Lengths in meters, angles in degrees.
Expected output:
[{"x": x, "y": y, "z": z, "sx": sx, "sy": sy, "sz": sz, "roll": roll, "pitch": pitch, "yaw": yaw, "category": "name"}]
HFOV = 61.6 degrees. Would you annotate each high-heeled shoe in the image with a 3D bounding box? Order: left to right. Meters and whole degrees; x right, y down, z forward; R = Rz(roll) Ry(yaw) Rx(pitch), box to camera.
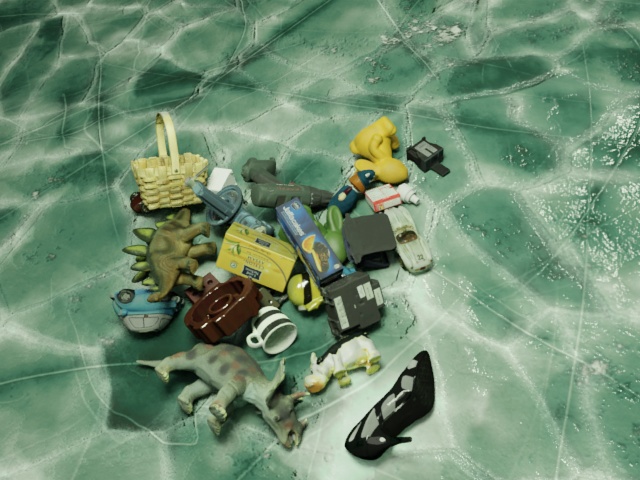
[{"x": 0.141, "y": 0.325, "z": 1.075, "sx": 0.145, "sy": 0.086, "sz": 0.249, "roll": -18, "pitch": 26, "yaw": 34, "category": "high-heeled shoe"}]

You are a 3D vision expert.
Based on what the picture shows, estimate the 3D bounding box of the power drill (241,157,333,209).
[{"x": -0.099, "y": -0.141, "z": 1.417, "sx": 0.232, "sy": 0.086, "sz": 0.207, "roll": -7, "pitch": 41, "yaw": -37, "category": "power drill"}]

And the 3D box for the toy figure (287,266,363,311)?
[{"x": 0.014, "y": 0.104, "z": 1.230, "sx": 0.180, "sy": 0.082, "sz": 0.089, "roll": -20, "pitch": 81, "yaw": -3, "category": "toy figure"}]

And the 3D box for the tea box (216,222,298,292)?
[{"x": -0.142, "y": 0.039, "z": 1.236, "sx": 0.170, "sy": 0.098, "sz": 0.068, "roll": 20, "pitch": 27, "yaw": -2, "category": "tea box"}]

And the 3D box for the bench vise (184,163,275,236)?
[{"x": -0.230, "y": -0.073, "z": 1.321, "sx": 0.129, "sy": 0.240, "sz": 0.224, "roll": -45, "pitch": 41, "yaw": 7, "category": "bench vise"}]

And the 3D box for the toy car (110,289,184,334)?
[{"x": -0.402, "y": 0.167, "z": 1.248, "sx": 0.162, "sy": 0.109, "sz": 0.103, "roll": 1, "pitch": 78, "yaw": -4, "category": "toy car"}]

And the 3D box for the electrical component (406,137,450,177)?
[{"x": 0.298, "y": -0.220, "z": 1.455, "sx": 0.075, "sy": 0.047, "sz": 0.119, "roll": -33, "pitch": 54, "yaw": -15, "category": "electrical component"}]

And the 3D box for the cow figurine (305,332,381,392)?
[{"x": 0.037, "y": 0.251, "z": 1.127, "sx": 0.167, "sy": 0.068, "sz": 0.098, "roll": -19, "pitch": 47, "yaw": -10, "category": "cow figurine"}]

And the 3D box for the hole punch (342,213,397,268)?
[{"x": 0.113, "y": 0.007, "z": 1.276, "sx": 0.116, "sy": 0.092, "sz": 0.142, "roll": -7, "pitch": 59, "yaw": -6, "category": "hole punch"}]

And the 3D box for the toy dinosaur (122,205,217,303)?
[{"x": -0.358, "y": 0.009, "z": 1.302, "sx": 0.199, "sy": 0.104, "sz": 0.472, "roll": -1, "pitch": 30, "yaw": 2, "category": "toy dinosaur"}]

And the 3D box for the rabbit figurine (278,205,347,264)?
[{"x": -0.003, "y": -0.004, "z": 1.319, "sx": 0.170, "sy": 0.121, "sz": 0.159, "roll": 29, "pitch": 54, "yaw": 6, "category": "rabbit figurine"}]

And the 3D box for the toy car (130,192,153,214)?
[{"x": -0.440, "y": -0.142, "z": 1.506, "sx": 0.202, "sy": 0.053, "sz": 0.089, "roll": -40, "pitch": 39, "yaw": -21, "category": "toy car"}]

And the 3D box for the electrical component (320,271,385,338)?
[{"x": 0.076, "y": 0.134, "z": 1.169, "sx": 0.134, "sy": 0.114, "sz": 0.058, "roll": -19, "pitch": 13, "yaw": -24, "category": "electrical component"}]

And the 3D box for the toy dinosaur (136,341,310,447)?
[{"x": -0.202, "y": 0.278, "z": 1.122, "sx": 0.405, "sy": 0.131, "sz": 0.192, "roll": 25, "pitch": 43, "yaw": 33, "category": "toy dinosaur"}]

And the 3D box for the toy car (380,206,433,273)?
[{"x": 0.205, "y": -0.007, "z": 1.302, "sx": 0.073, "sy": 0.056, "sz": 0.202, "roll": -19, "pitch": 53, "yaw": -5, "category": "toy car"}]

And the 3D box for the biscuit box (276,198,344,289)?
[{"x": -0.026, "y": 0.005, "z": 1.194, "sx": 0.063, "sy": 0.059, "sz": 0.203, "roll": -28, "pitch": 69, "yaw": -16, "category": "biscuit box"}]

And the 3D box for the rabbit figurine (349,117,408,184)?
[{"x": 0.163, "y": -0.219, "z": 1.438, "sx": 0.162, "sy": 0.121, "sz": 0.173, "roll": -28, "pitch": 73, "yaw": -9, "category": "rabbit figurine"}]

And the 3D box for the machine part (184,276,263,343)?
[{"x": -0.211, "y": 0.151, "z": 1.177, "sx": 0.179, "sy": 0.056, "sz": 0.179, "roll": -26, "pitch": 23, "yaw": 12, "category": "machine part"}]

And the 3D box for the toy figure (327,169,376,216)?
[{"x": 0.081, "y": -0.126, "z": 1.385, "sx": 0.058, "sy": 0.064, "sz": 0.154, "roll": 40, "pitch": 88, "yaw": -8, "category": "toy figure"}]

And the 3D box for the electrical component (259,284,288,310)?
[{"x": -0.135, "y": 0.143, "z": 1.253, "sx": 0.078, "sy": 0.045, "sz": 0.102, "roll": 43, "pitch": 69, "yaw": 2, "category": "electrical component"}]
